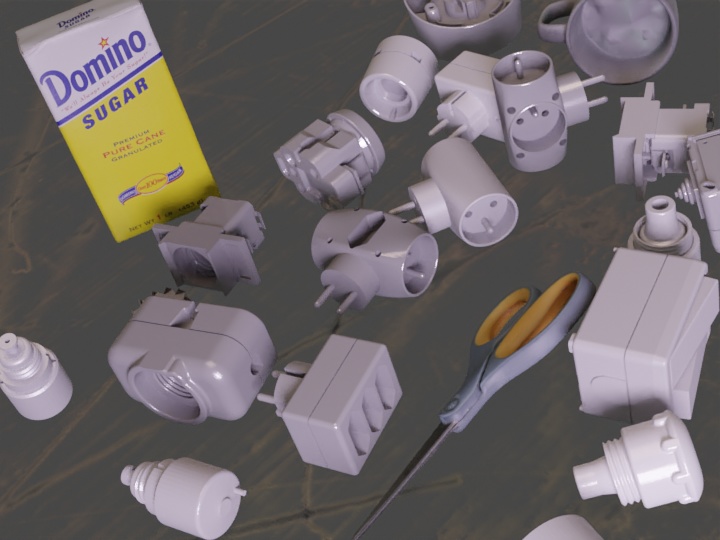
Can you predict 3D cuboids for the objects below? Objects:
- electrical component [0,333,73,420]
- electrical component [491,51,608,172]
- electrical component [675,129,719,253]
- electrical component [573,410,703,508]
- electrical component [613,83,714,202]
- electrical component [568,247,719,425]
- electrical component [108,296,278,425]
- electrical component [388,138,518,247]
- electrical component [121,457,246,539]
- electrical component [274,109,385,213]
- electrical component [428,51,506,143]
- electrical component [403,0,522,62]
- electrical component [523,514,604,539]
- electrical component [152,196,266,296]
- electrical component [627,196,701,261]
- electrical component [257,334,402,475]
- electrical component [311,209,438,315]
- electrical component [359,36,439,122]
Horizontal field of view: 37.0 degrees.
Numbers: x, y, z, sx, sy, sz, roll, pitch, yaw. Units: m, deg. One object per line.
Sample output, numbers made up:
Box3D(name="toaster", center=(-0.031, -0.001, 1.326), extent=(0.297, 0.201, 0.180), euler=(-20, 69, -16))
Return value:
Box3D(name="electrical component", center=(-0.219, 0.067, 0.711), extent=(0.040, 0.078, 0.040), euler=(-3, 54, 5))
Box3D(name="electrical component", center=(0.139, -0.119, 0.773), extent=(0.079, 0.077, 0.044), euler=(-17, 41, 2))
Box3D(name="electrical component", center=(0.249, -0.053, 0.677), extent=(0.096, 0.061, 0.061), euler=(-14, 40, 17))
Box3D(name="electrical component", center=(0.143, 0.102, 0.556), extent=(0.062, 0.048, 0.048), euler=(-18, 40, 12))
Box3D(name="electrical component", center=(0.210, -0.089, 0.740), extent=(0.064, 0.042, 0.081), euler=(3, 46, 21))
Box3D(name="electrical component", center=(0.166, 0.034, 0.607), extent=(0.061, 0.061, 0.096), euler=(11, 49, 30))
Box3D(name="electrical component", center=(-0.110, 0.059, 0.691), extent=(0.095, 0.053, 0.059), euler=(7, 47, 27))
Box3D(name="electrical component", center=(0.059, -0.049, 0.753), extent=(0.079, 0.043, 0.077), euler=(-23, 41, -4))
Box3D(name="electrical component", center=(-0.106, 0.128, 0.624), extent=(0.078, 0.040, 0.040), euler=(10, 49, 30))
Box3D(name="electrical component", center=(-0.019, -0.084, 0.812), extent=(0.057, 0.058, 0.078), euler=(-40, 45, -19))
Box3D(name="electrical component", center=(0.085, -0.122, 0.820), extent=(0.066, 0.047, 0.077), euler=(26, 59, 41))
Box3D(name="electrical component", center=(0.090, -0.226, 0.919), extent=(0.099, 0.064, 0.099), euler=(-11, 41, 10))
Box3D(name="electrical component", center=(0.055, 0.161, 0.517), extent=(0.138, 0.052, 0.073), euler=(-29, 41, -12))
Box3D(name="electrical component", center=(-0.106, -0.020, 0.786), extent=(0.081, 0.042, 0.063), euler=(10, 47, 29))
Box3D(name="electrical component", center=(0.185, -0.017, 0.655), extent=(0.043, 0.062, 0.043), euler=(-11, 41, 10))
Box3D(name="electrical component", center=(-0.026, 0.076, 0.646), extent=(0.077, 0.047, 0.065), euler=(9, 48, 29))
Box3D(name="electrical component", center=(0.000, 0.000, 0.722), extent=(0.077, 0.043, 0.079), euler=(16, 52, 34))
Box3D(name="electrical component", center=(0.031, -0.153, 0.871), extent=(0.055, 0.055, 0.047), euler=(6, 51, 27))
